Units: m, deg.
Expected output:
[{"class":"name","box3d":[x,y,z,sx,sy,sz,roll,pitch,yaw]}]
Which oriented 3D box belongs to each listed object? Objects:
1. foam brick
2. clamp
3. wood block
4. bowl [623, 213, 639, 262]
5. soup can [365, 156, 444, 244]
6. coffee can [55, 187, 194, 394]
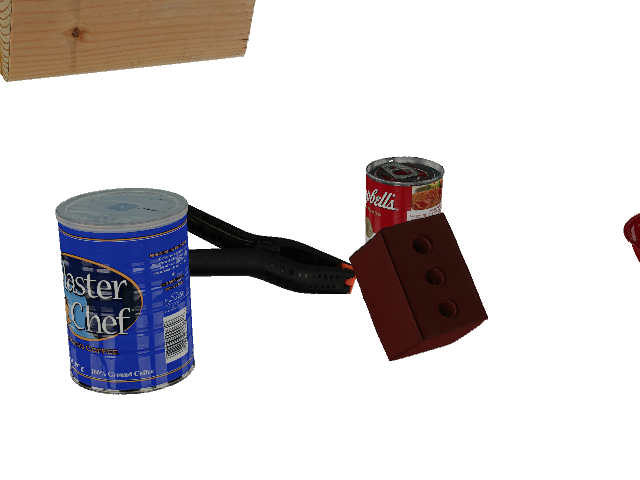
[{"class":"foam brick","box3d":[0.063,0.031,0.694,0.052,0.078,0.051,-14,-15,-30]},{"class":"clamp","box3d":[-0.063,0.020,1.082,0.210,0.036,0.164,17,19,-7]},{"class":"wood block","box3d":[-0.162,-0.196,0.849,0.205,0.091,0.090,-12,44,-32]},{"class":"bowl","box3d":[0.405,0.016,1.138,0.162,0.055,0.162,-3,23,1]},{"class":"soup can","box3d":[0.073,-0.015,0.940,0.068,0.102,0.068,0,23,0]},{"class":"coffee can","box3d":[-0.155,0.038,0.857,0.103,0.140,0.103,-1,18,0]}]
